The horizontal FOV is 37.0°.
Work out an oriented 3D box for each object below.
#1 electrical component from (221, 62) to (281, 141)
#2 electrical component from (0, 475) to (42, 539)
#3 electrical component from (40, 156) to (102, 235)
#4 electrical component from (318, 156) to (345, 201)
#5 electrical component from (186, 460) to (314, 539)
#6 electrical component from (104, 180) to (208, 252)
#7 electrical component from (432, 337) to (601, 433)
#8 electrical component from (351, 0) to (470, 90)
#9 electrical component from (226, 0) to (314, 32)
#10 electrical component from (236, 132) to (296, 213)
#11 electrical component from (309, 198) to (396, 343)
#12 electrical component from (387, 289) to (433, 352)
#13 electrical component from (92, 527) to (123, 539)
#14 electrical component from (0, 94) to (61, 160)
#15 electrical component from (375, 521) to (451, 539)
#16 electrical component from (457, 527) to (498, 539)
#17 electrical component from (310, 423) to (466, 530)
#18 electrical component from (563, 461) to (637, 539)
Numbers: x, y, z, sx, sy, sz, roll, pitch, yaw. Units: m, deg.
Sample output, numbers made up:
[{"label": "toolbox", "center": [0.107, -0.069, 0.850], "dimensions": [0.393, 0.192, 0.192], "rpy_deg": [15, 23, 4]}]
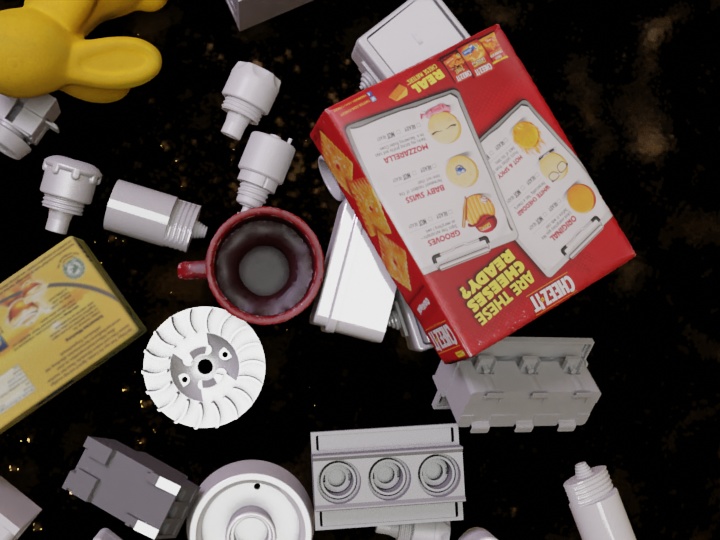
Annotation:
[{"label": "electrical component", "center": [-0.097, -0.141, 0.907], "dimensions": [0.043, 0.043, 0.062], "rpy_deg": [24, 86, -4]}, {"label": "electrical component", "center": [-0.336, 0.172, 0.843], "dimensions": [0.150, 0.089, 0.061], "rpy_deg": [40, 84, -3]}, {"label": "electrical component", "center": [-0.243, -0.061, 0.888], "dimensions": [0.048, 0.048, 0.062], "rpy_deg": [16, 92, -5]}, {"label": "electrical component", "center": [-0.002, -0.088, 0.913], "dimensions": [0.055, 0.048, 0.066], "rpy_deg": [-27, 90, -14]}, {"label": "electrical component", "center": [-0.089, 0.213, 0.880], "dimensions": [0.108, 0.060, 0.108], "rpy_deg": [0, 87, -6]}, {"label": "electrical component", "center": [-0.167, -0.043, 0.894], "dimensions": [0.081, 0.043, 0.043], "rpy_deg": [17, 85, -5]}, {"label": "electrical component", "center": [0.131, 0.095, 0.886], "dimensions": [0.121, 0.063, 0.078], "rpy_deg": [2, 129, -21]}, {"label": "electrical component", "center": [0.039, -0.185, 0.913], "dimensions": [0.096, 0.061, 0.061], "rpy_deg": [-39, 91, -6]}, {"label": "electrical component", "center": [-0.045, -0.267, 0.895], "dimensions": [0.150, 0.089, 0.061], "rpy_deg": [-25, 90, -7]}, {"label": "electrical component", "center": [-0.084, -0.080, 0.906], "dimensions": [0.040, 0.040, 0.078], "rpy_deg": [22, 86, -4]}, {"label": "electrical component", "center": [0.000, 0.000, 0.891], "dimensions": [0.057, 0.078, 0.113], "rpy_deg": [15, 85, -5]}, {"label": "electrical component", "center": [0.067, 0.030, 0.905], "dimensions": [0.096, 0.061, 0.061], "rpy_deg": [-18, 89, -6]}, {"label": "electrical component", "center": [-0.202, 0.254, 0.866], "dimensions": [0.096, 0.061, 0.061], "rpy_deg": [39, 84, -2]}, {"label": "electrical component", "center": [-0.283, -0.125, 0.886], "dimensions": [0.066, 0.048, 0.055], "rpy_deg": [32, 77, -3]}, {"label": "electrical component", "center": [0.044, 0.220, 0.907], "dimensions": [0.061, 0.035, 0.035], "rpy_deg": [10, 86, -3]}, {"label": "electrical component", "center": [0.087, 0.264, 0.896], "dimensions": [0.054, 0.059, 0.095], "rpy_deg": [45, 84, -2]}, {"label": "electrical component", "center": [0.021, 0.169, 0.892], "dimensions": [0.121, 0.063, 0.078], "rpy_deg": [-3, 87, -6]}, {"label": "electrical component", "center": [0.203, 0.203, 0.919], "dimensions": [0.043, 0.043, 0.081], "rpy_deg": [-21, 89, -6]}]
